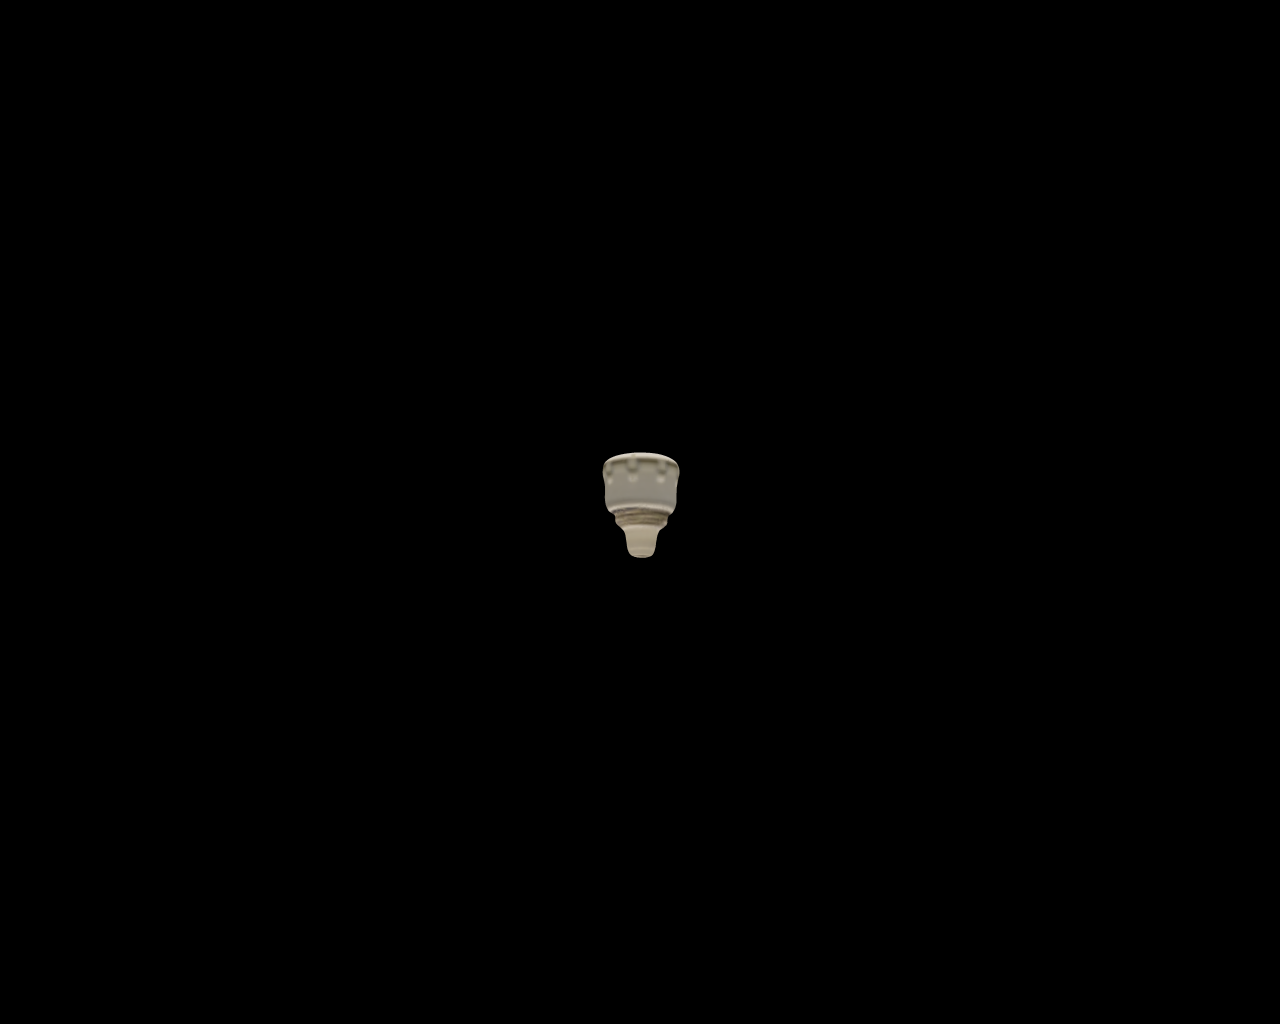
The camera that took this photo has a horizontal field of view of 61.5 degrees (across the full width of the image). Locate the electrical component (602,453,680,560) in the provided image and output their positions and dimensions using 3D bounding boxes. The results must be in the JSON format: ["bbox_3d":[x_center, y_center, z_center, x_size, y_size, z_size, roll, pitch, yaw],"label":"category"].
[{"bbox_3d":[0.001,-0.003,0.650,0.048,0.062,0.048,0,-10,0],"label":"electrical component"}]
